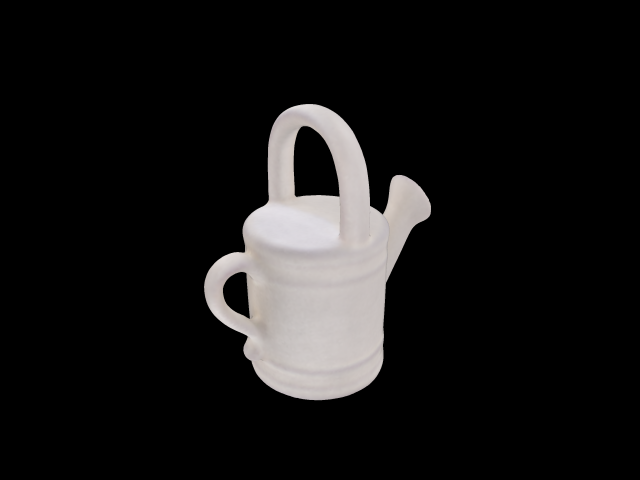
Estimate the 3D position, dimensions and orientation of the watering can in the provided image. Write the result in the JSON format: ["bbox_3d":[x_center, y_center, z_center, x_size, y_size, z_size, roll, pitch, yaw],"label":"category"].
[{"bbox_3d":[0.002,0.001,0.402,0.100,0.194,0.173,16,30,29],"label":"watering can"}]
